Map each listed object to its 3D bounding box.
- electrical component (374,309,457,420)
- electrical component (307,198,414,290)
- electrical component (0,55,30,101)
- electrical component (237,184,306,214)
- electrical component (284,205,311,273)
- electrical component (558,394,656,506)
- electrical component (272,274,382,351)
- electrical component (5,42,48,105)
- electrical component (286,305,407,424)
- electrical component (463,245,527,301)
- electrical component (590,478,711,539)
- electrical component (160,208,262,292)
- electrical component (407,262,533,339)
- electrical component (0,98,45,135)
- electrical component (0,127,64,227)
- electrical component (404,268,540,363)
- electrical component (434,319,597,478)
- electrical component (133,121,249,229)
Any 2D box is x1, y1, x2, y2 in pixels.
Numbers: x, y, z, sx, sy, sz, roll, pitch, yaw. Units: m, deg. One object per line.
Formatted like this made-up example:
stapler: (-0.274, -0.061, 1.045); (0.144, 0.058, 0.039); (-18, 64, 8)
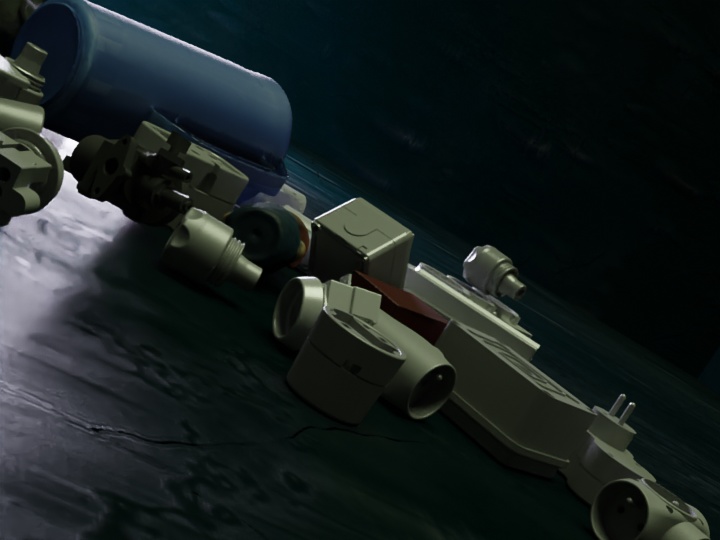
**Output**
electrical component: (0.033, 0.065, 0.730); (0.077, 0.043, 0.079); (37, 9, 38)
electrical component: (0.000, 0.000, 0.853); (0.062, 0.096, 0.061); (36, 47, 29)
electrical component: (-0.290, -0.139, 0.738); (0.100, 0.048, 0.100); (24, 11, -47)
electrical component: (-0.094, -0.071, 1.123); (0.077, 0.043, 0.079); (28, 9, -27)
electrical component: (-0.044, -0.020, 0.984); (0.081, 0.043, 0.043); (33, 7, 3)
electrical component: (0.185, 0.128, 0.817); (0.052, 0.073, 0.138); (30, 7, -14)
electrical component: (-0.022, 0.032, 0.685); (0.055, 0.066, 0.048); (19, -22, -26)
electrical component: (-0.264, -0.145, 0.829); (0.043, 0.062, 0.043); (31, 7, -4)
electrical component: (-0.009, 0.054, 0.609); (0.055, 0.047, 0.055); (31, 7, -4)
electrical component: (0.134, 0.006, 1.046); (0.062, 0.043, 0.043); (38, 9, 32)
electrical component: (0.198, 0.173, 0.687); (0.077, 0.044, 0.079); (26, 10, -39)
electrical component: (-0.094, -0.009, 0.698); (0.062, 0.043, 0.043); (31, 7, -12)
electrical component: (0.091, 0.045, 1.038); (0.089, 0.061, 0.150); (37, 9, 37)
electrical component: (-0.241, -0.096, 0.686); (0.065, 0.044, 0.044); (22, 11, -31)
electrical component: (-0.192, -0.052, 0.578); (0.066, 0.048, 0.055); (33, 15, 8)
electrical component: (0.082, 0.058, 0.910); (0.121, 0.063, 0.079); (33, 7, 12)
electrical component: (0.102, 0.093, 0.777); (0.078, 0.057, 0.113); (24, 10, -46)
electrical component: (-0.141, -0.068, 0.836); (0.054, 0.059, 0.095); (37, 9, 34)
